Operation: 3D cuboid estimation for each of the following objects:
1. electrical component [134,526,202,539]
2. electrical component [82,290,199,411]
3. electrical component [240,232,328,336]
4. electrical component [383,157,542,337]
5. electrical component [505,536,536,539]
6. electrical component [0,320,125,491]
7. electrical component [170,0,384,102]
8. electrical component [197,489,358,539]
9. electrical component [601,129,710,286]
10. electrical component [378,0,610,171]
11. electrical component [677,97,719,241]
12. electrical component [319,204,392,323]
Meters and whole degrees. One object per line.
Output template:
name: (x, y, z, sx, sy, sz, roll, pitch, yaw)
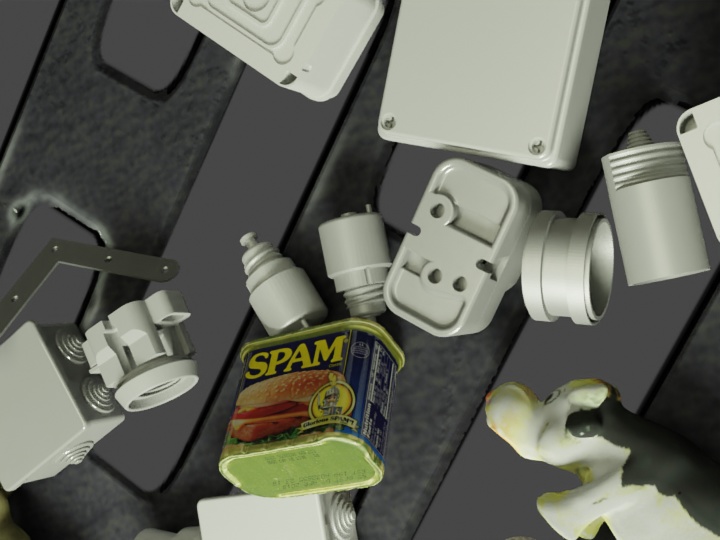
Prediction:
electrical component: (-0.118, 0.192, 0.710, 0.055, 0.045, 0.045, -9, 86, 25)
electrical component: (-0.142, 0.057, 0.716, 0.078, 0.058, 0.057, -33, 73, 22)
electrical component: (-0.052, 0.010, 0.681, 0.040, 0.040, 0.078, -39, 71, 20)
electrical component: (0.061, -0.012, 0.616, 0.054, 0.059, 0.095, 28, 102, 23)
electrical component: (0.084, 0.171, 0.602, 0.035, 0.061, 0.035, 0, 90, 26)
electrical component: (-0.225, 0.094, 0.760, 0.100, 0.048, 0.099, -38, 74, 21)
electrical component: (-0.051, -0.165, 0.672, 0.113, 0.057, 0.078, 37, 105, 22)
electrical component: (-0.047, 0.179, 0.673, 0.100, 0.048, 0.099, -12, 84, 25)
electrical component: (0.157, -0.035, 0.578, 0.043, 0.043, 0.081, -14, 84, 25)
electrical component: (0.076, -0.118, 0.611, 0.109, 0.056, 0.108, 13, 95, 26)
electrical component: (0.226, -0.061, 0.537, 0.113, 0.057, 0.078, -22, 82, 23)
electrical component: (0.000, 0.000, 0.656, 0.040, 0.040, 0.078, -14, 84, 25)
